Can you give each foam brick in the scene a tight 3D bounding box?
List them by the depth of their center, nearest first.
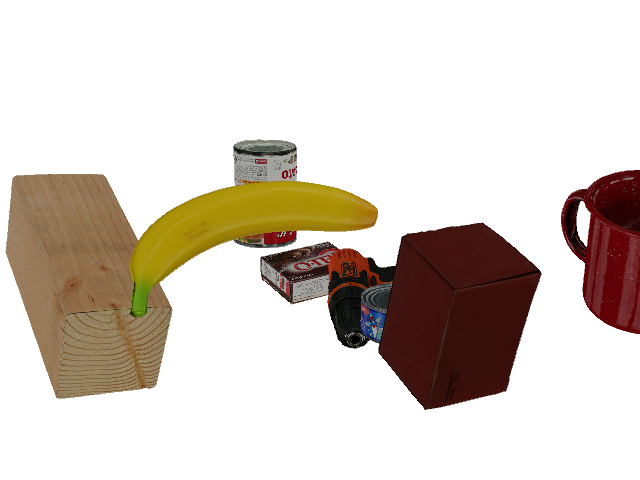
[{"bbox_3d":[0.068,0.038,0.543,0.052,0.078,0.051,-8,37,-26],"label":"foam brick"}]

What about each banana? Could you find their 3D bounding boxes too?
[{"bbox_3d":[-0.056,-0.007,0.760,0.197,0.069,0.037,-22,-13,-20],"label":"banana"}]

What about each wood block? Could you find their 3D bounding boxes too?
[{"bbox_3d":[-0.210,0.033,0.943,0.090,0.091,0.206,-3,36,-28],"label":"wood block"}]

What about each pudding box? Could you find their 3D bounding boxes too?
[{"bbox_3d":[-0.013,0.043,1.448,0.113,0.039,0.090,-15,27,-26],"label":"pudding box"}]

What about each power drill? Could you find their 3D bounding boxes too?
[{"bbox_3d":[0.101,0.062,1.220,0.187,0.057,0.184,-1,28,-1],"label":"power drill"}]

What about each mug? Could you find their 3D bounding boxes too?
[{"bbox_3d":[0.212,0.005,0.722,0.093,0.081,0.117,-28,40,-35],"label":"mug"}]

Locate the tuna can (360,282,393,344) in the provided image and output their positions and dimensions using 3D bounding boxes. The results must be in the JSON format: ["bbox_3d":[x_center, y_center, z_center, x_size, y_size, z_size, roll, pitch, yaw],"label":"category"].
[{"bbox_3d":[0.077,0.065,0.934,0.086,0.034,0.086,1,15,0],"label":"tuna can"}]

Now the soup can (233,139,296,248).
[{"bbox_3d":[-0.059,-0.050,1.121,0.068,0.102,0.068,1,17,0],"label":"soup can"}]
